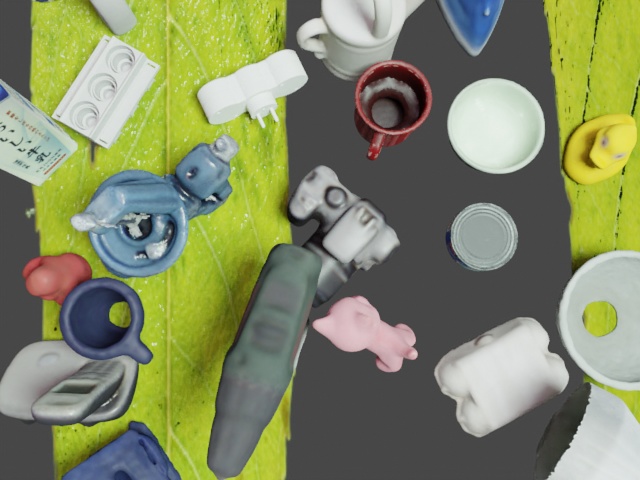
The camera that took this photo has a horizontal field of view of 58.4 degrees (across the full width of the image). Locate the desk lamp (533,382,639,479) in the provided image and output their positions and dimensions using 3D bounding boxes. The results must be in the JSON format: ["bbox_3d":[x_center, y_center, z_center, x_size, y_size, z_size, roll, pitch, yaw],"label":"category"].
[{"bbox_3d":[0.319,0.244,0.622,0.203,0.213,0.118,30,84,1],"label":"desk lamp"}]

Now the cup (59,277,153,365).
[{"bbox_3d":[-0.233,0.100,0.673,0.118,0.095,0.092,41,84,2],"label":"cup"}]

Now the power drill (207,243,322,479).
[{"bbox_3d":[-0.057,0.120,0.622,0.075,0.208,0.230,17,83,0],"label":"power drill"}]

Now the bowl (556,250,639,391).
[{"bbox_3d":[0.363,0.098,0.709,0.167,0.074,0.167,0,84,-2],"label":"bowl"}]

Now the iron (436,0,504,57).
[{"bbox_3d":[0.205,-0.382,0.720,0.118,0.141,0.258,-3,84,-3],"label":"iron"}]

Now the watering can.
[{"bbox_3d":[0.057,-0.275,0.676,0.173,0.194,0.101,-44,87,-6],"label":"watering can"}]

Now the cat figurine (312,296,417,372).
[{"bbox_3d":[0.057,0.109,0.673,0.128,0.117,0.067,28,84,1],"label":"cat figurine"}]

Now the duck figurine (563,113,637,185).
[{"bbox_3d":[0.369,-0.123,0.728,0.077,0.086,0.104,43,84,3],"label":"duck figurine"}]

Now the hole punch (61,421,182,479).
[{"bbox_3d":[-0.224,0.280,0.656,0.101,0.091,0.108,-35,86,-5],"label":"hole punch"}]

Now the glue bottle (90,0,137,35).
[{"bbox_3d":[-0.272,-0.313,0.676,0.037,0.173,0.078,-39,86,-6],"label":"glue bottle"}]

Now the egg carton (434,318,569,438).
[{"bbox_3d":[0.220,0.164,0.699,0.150,0.069,0.107,-28,86,-5],"label":"egg carton"}]

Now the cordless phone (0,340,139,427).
[{"bbox_3d":[-0.287,0.160,0.619,0.147,0.185,0.094,-1,84,-2],"label":"cordless phone"}]

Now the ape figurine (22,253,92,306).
[{"bbox_3d":[-0.315,0.048,0.677,0.076,0.092,0.078,-32,86,-5],"label":"ape figurine"}]

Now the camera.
[{"bbox_3d":[0.006,0.002,0.691,0.143,0.100,0.137,42,84,2],"label":"camera"}]

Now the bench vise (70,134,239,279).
[{"bbox_3d":[-0.187,-0.052,0.629,0.121,0.219,0.207,29,84,1],"label":"bench vise"}]
